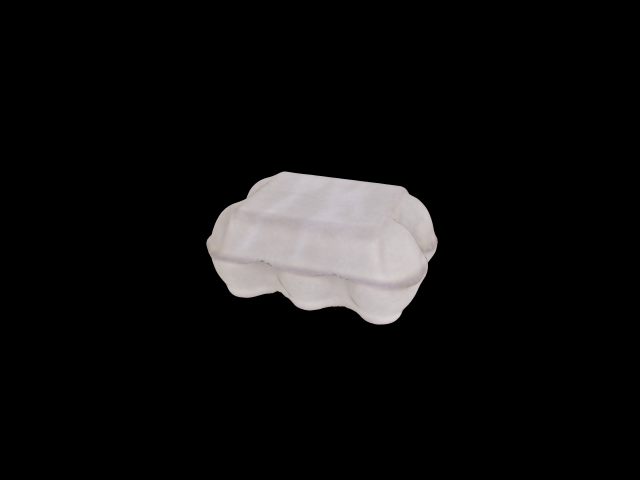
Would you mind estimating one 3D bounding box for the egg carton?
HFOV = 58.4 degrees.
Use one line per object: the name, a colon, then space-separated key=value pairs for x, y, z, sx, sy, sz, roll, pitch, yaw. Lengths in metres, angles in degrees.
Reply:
egg carton: x=0.004 y=0.001 z=0.400 sx=0.150 sy=0.069 sz=0.107 roll=8 pitch=28 yaw=16
